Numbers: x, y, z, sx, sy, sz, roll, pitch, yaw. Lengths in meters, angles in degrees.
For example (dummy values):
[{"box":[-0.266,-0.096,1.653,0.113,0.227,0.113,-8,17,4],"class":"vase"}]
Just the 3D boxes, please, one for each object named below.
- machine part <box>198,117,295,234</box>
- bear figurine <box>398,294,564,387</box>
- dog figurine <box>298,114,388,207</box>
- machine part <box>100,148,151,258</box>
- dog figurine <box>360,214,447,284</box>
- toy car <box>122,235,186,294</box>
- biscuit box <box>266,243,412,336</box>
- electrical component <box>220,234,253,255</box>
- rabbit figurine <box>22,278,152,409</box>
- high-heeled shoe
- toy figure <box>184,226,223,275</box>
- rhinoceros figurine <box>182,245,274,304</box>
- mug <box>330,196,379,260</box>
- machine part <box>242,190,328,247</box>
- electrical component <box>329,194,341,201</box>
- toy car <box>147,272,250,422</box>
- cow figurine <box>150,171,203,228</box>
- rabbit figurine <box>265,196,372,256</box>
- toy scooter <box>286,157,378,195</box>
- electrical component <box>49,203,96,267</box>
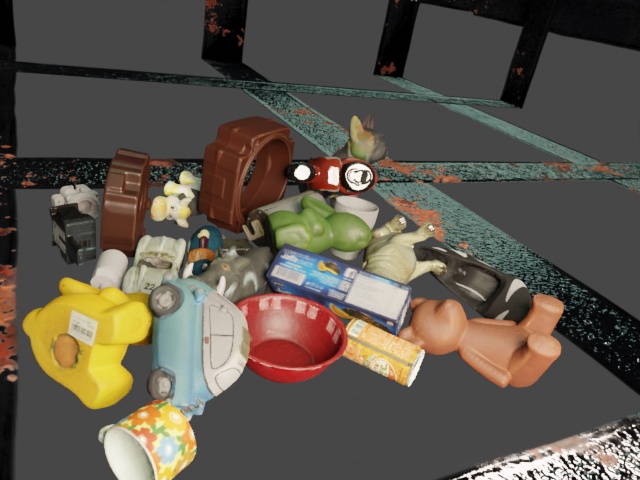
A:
[{"box":[-0.136,-0.126,1.034,0.087,0.200,0.201,23,28,18],"class":"machine part"},{"box":[0.219,0.122,0.756,0.196,0.131,0.120,25,41,13],"class":"bear figurine"},{"box":[0.052,-0.179,1.196,0.192,0.219,0.108,27,27,28],"class":"dog figurine"},{"box":[-0.313,-0.059,0.873,0.056,0.179,0.179,8,26,-12],"class":"machine part"},{"box":[0.093,0.048,0.909,0.190,0.121,0.172,-28,9,-29],"class":"dog figurine"},{"box":[-0.249,0.043,0.814,0.073,0.056,0.202,6,27,-10],"class":"toy car"},{"box":[0.026,0.071,0.772,0.203,0.062,0.059,18,64,18],"class":"biscuit box"},{"box":[-0.150,0.015,0.948,0.063,0.021,0.094,-2,28,-25],"class":"electrical component"},{"box":[-0.254,0.109,0.651,0.163,0.121,0.173,11,10,21],"class":"rabbit figurine"},{"box":[0.251,0.068,0.900,0.145,0.086,0.249,29,6,-9],"class":"high-heeled shoe"},{"box":[-0.185,0.032,0.855,0.058,0.064,0.155,-28,28,12],"class":"toy figure"},{"box":[-0.122,0.060,0.770,0.073,0.112,0.190,24,21,21],"class":"rhinoceros figurine"},{"box":[0.060,-0.022,1.007,0.081,0.107,0.109,22,20,18],"class":"mug"},{"box":[-0.060,-0.042,1.036,0.079,0.079,0.243,25,29,26],"class":"machine part"},{"box":[0.036,-0.045,1.064,0.045,0.102,0.078,21,1,19],"class":"electrical component"},{"box":[-0.131,0.114,0.601,0.103,0.109,0.162,-8,60,1],"class":"toy car"},{"box":[-0.255,-0.070,1.034,0.098,0.068,0.167,19,28,3],"class":"cow figurine"},{"box":[-0.002,-0.003,0.913,0.170,0.121,0.159,-7,26,-12],"class":"rabbit figurine"},{"box":[0.021,-0.131,1.100,0.184,0.075,0.135,4,3,-5],"class":"toy scooter"},{"box":[-0.379,-0.003,0.838,0.048,0.074,0.119,-16,33,-42],"class":"electrical component"}]
